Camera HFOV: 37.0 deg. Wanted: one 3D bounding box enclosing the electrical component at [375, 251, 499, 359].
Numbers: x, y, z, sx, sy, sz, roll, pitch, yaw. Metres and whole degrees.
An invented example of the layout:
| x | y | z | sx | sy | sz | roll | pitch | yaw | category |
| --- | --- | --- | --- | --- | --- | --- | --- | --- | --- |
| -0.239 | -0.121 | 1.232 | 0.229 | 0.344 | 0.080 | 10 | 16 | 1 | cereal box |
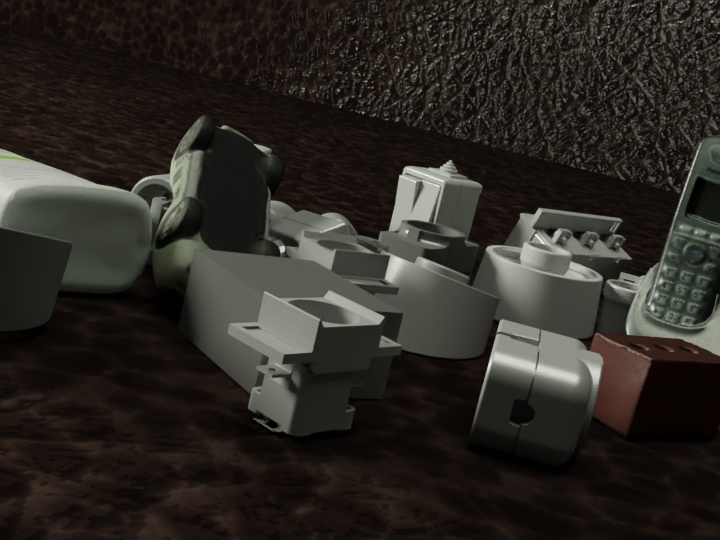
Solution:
| x | y | z | sx | sy | sz | roll | pitch | yaw | category |
| --- | --- | --- | --- | --- | --- | --- | --- | --- | --- |
| 0.046 | 0.027 | 0.759 | 0.099 | 0.064 | 0.099 | 22 | 1 | -1 | electrical component |

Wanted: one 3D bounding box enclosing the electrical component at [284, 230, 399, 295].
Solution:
| x | y | z | sx | sy | sz | roll | pitch | yaw | category |
| --- | --- | --- | --- | --- | --- | --- | --- | --- | --- |
| -0.016 | 0.012 | 0.699 | 0.042 | 0.063 | 0.081 | 5 | 14 | -32 | electrical component |

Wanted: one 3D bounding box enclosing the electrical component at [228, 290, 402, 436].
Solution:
| x | y | z | sx | sy | sz | roll | pitch | yaw | category |
| --- | --- | --- | --- | --- | --- | --- | --- | --- | --- |
| -0.024 | 0.047 | 0.532 | 0.081 | 0.063 | 0.042 | 1 | 16 | -45 | electrical component |

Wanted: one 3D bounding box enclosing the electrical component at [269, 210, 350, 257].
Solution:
| x | y | z | sx | sy | sz | roll | pitch | yaw | category |
| --- | --- | --- | --- | --- | --- | --- | --- | --- | --- |
| -0.053 | -0.006 | 0.773 | 0.076 | 0.047 | 0.083 | -21 | 17 | -20 | electrical component |

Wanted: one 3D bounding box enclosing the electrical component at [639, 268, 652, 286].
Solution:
| x | y | z | sx | sy | sz | roll | pitch | yaw | category |
| --- | --- | --- | --- | --- | --- | --- | --- | --- | --- |
| 0.262 | 0.034 | 0.922 | 0.055 | 0.066 | 0.048 | 33 | -1 | 18 | electrical component |

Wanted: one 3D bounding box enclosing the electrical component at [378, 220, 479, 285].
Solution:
| x | y | z | sx | sy | sz | roll | pitch | yaw | category |
| --- | --- | --- | --- | --- | --- | --- | --- | --- | --- |
| 0.054 | -0.008 | 0.885 | 0.050 | 0.055 | 0.089 | 21 | 14 | 31 | electrical component |

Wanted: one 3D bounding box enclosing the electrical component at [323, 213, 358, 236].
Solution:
| x | y | z | sx | sy | sz | roll | pitch | yaw | category |
| --- | --- | --- | --- | --- | --- | --- | --- | --- | --- |
| -0.021 | -0.023 | 0.912 | 0.040 | 0.040 | 0.078 | 11 | 12 | -12 | electrical component |

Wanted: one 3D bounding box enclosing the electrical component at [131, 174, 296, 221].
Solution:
| x | y | z | sx | sy | sz | roll | pitch | yaw | category |
| --- | --- | --- | --- | --- | --- | --- | --- | --- | --- |
| -0.110 | -0.042 | 0.872 | 0.138 | 0.052 | 0.074 | 16 | 12 | 15 | electrical component |

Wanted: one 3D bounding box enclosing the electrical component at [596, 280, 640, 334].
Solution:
| x | y | z | sx | sy | sz | roll | pitch | yaw | category |
| --- | --- | --- | --- | --- | --- | --- | --- | --- | --- |
| 0.217 | 0.035 | 0.888 | 0.040 | 0.046 | 0.040 | 12 | 12 | -3 | electrical component |

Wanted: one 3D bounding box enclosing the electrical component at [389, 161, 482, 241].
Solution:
| x | y | z | sx | sy | sz | roll | pitch | yaw | category |
| --- | --- | --- | --- | --- | --- | --- | --- | --- | --- |
| 0.071 | -0.061 | 1.050 | 0.061 | 0.096 | 0.062 | 2 | 17 | -42 | electrical component |

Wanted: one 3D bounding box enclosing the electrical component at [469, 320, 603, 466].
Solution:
| x | y | z | sx | sy | sz | roll | pitch | yaw | category |
| --- | --- | --- | --- | --- | --- | --- | --- | --- | --- |
| 0.098 | 0.067 | 0.594 | 0.059 | 0.053 | 0.095 | 15 | 12 | 8 | electrical component |

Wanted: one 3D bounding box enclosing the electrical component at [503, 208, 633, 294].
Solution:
| x | y | z | sx | sy | sz | roll | pitch | yaw | category |
| --- | --- | --- | --- | --- | --- | --- | --- | --- | --- |
| 0.207 | -0.015 | 1.063 | 0.121 | 0.078 | 0.063 | 4 | 37 | -39 | electrical component |

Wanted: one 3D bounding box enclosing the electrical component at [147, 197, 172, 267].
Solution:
| x | y | z | sx | sy | sz | roll | pitch | yaw | category |
| --- | --- | --- | --- | --- | --- | --- | --- | --- | --- |
| -0.139 | -0.027 | 0.785 | 0.040 | 0.046 | 0.040 | 13 | 12 | -3 | electrical component |

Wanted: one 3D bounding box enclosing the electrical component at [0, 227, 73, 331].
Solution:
| x | y | z | sx | sy | sz | roll | pitch | yaw | category |
| --- | --- | --- | --- | --- | --- | --- | --- | --- | --- |
| -0.207 | -0.006 | 0.574 | 0.099 | 0.064 | 0.099 | 13 | 12 | -3 | electrical component |

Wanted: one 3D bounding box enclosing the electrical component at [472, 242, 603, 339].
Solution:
| x | y | z | sx | sy | sz | roll | pitch | yaw | category |
| --- | --- | --- | --- | --- | --- | --- | --- | --- | --- |
| 0.149 | 0.011 | 0.893 | 0.108 | 0.060 | 0.108 | 13 | 12 | -3 | electrical component |

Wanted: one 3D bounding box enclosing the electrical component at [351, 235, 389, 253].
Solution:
| x | y | z | sx | sy | sz | roll | pitch | yaw | category |
| --- | --- | --- | --- | --- | --- | --- | --- | --- | --- |
| 0.000 | 0.000 | 0.811 | 0.040 | 0.046 | 0.040 | 14 | 11 | -3 | electrical component |

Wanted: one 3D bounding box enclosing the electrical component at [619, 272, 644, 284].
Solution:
| x | y | z | sx | sy | sz | roll | pitch | yaw | category |
| --- | --- | --- | --- | --- | --- | --- | --- | --- | --- |
| 0.272 | 0.031 | 0.981 | 0.081 | 0.042 | 0.064 | 16 | 11 | 11 | electrical component |

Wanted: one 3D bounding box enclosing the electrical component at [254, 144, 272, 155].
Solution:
| x | y | z | sx | sy | sz | roll | pitch | yaw | category |
| --- | --- | --- | --- | --- | --- | --- | --- | --- | --- |
| -0.125 | -0.093 | 1.068 | 0.061 | 0.061 | 0.096 | 15 | 12 | 6 | electrical component |
